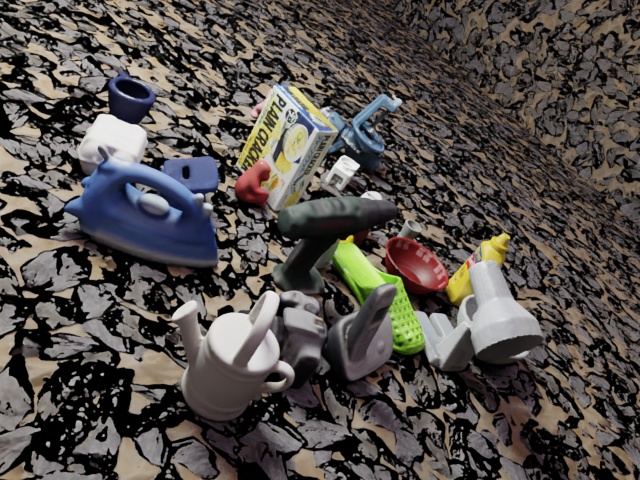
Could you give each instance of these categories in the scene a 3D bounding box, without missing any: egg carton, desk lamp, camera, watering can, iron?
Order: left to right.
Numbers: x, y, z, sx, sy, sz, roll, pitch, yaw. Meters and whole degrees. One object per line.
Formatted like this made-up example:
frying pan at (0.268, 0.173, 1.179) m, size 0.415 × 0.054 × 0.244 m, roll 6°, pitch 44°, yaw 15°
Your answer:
egg carton at (-0.380, -0.170, 1.055) m, size 0.107 × 0.069 × 0.150 m, roll 20°, pitch 34°, yaw -20°
iron at (-0.264, -0.053, 0.933) m, size 0.259 × 0.141 × 0.118 m, roll 22°, pitch 34°, yaw -17°
watering can at (-0.112, 0.143, 0.754) m, size 0.173 × 0.194 × 0.100 m, roll 16°, pitch 36°, yaw -25°
camera at (-0.065, 0.136, 0.891) m, size 0.137 × 0.100 × 0.143 m, roll 19°, pitch 35°, yaw -21°
desk lamp at (0.287, 0.155, 1.064) m, size 0.118 × 0.213 × 0.203 m, roll 10°, pitch 39°, yaw -32°

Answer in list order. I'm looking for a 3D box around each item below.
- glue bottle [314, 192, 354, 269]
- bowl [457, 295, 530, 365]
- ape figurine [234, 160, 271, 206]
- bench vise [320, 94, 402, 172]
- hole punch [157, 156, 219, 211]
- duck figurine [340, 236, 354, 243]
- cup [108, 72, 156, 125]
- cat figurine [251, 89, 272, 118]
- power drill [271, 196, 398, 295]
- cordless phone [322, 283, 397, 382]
glue bottle at (0.019, -0.027, 1.113) m, size 0.037 × 0.173 × 0.078 m, roll -8°, pitch 50°, yaw -46°
bowl at (0.345, 0.198, 1.187) m, size 0.168 × 0.074 × 0.167 m, roll 23°, pitch 34°, yaw -16°
ape figurine at (-0.131, -0.124, 1.189) m, size 0.076 × 0.092 × 0.077 m, roll 17°, pitch 35°, yaw -23°
bench vise at (0.106, -0.303, 1.513) m, size 0.208 × 0.219 × 0.121 m, roll 17°, pitch 35°, yaw -23°
hole punch at (-0.247, -0.108, 1.068) m, size 0.101 × 0.091 × 0.108 m, roll 13°, pitch 37°, yaw -28°
duck figurine at (0.033, -0.032, 1.214) m, size 0.104 × 0.086 × 0.078 m, roll 36°, pitch 32°, yaw 5°
cup at (-0.395, -0.276, 1.161) m, size 0.092 × 0.095 × 0.117 m, roll -2°, pitch 46°, yaw -42°
cat figurine at (-0.116, -0.334, 1.458) m, size 0.067 × 0.117 × 0.127 m, roll 8°, pitch 40°, yaw -33°
power drill at (0.009, 0.004, 1.031) m, size 0.230 × 0.208 × 0.075 m, roll 2°, pitch 43°, yaw -40°
cordless phone at (0.094, 0.137, 0.947) m, size 0.094 × 0.185 × 0.148 m, roll 46°, pitch 34°, yaw 20°
